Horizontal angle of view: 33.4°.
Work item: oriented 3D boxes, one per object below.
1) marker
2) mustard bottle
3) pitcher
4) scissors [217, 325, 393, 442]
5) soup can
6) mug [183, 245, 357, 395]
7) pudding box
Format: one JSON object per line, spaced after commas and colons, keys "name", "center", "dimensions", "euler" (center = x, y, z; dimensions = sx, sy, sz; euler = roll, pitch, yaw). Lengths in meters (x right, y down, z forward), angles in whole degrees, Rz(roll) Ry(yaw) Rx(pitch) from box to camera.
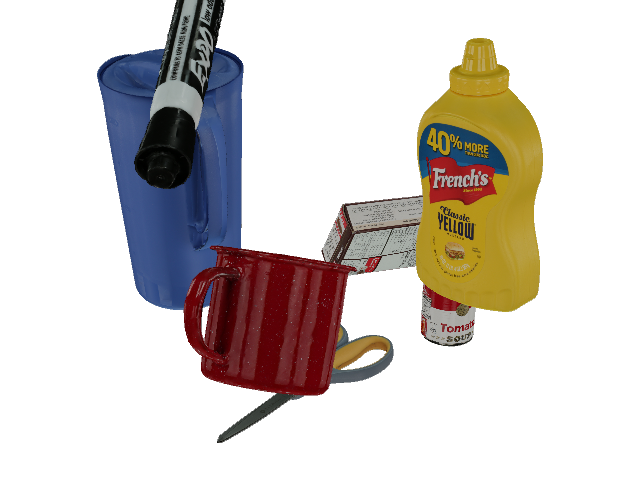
{"name": "marker", "center": [-0.049, -0.061, 0.384], "dimensions": [0.020, 0.020, 0.121], "euler": [0, 44, 3]}
{"name": "mustard bottle", "center": [0.113, -0.049, 0.766], "dimensions": [0.058, 0.192, 0.096], "euler": [-23, 32, -38]}
{"name": "pitcher", "center": [-0.131, -0.053, 1.021], "dimensions": [0.145, 0.243, 0.149], "euler": [8, 31, 15]}
{"name": "scissors", "center": [-0.026, 0.117, 0.940], "dimensions": [0.201, 0.016, 0.096], "euler": [-18, 33, -31]}
{"name": "soup can", "center": [0.161, 0.072, 1.331], "dimensions": [0.068, 0.102, 0.068], "euler": [1, 24, -1]}
{"name": "mug", "center": [-0.037, 0.048, 0.655], "dimensions": [0.093, 0.081, 0.117], "euler": [7, -3, 40]}
{"name": "pudding box", "center": [0.067, -0.005, 1.099], "dimensions": [0.113, 0.039, 0.090], "euler": [-9, -31, -21]}
